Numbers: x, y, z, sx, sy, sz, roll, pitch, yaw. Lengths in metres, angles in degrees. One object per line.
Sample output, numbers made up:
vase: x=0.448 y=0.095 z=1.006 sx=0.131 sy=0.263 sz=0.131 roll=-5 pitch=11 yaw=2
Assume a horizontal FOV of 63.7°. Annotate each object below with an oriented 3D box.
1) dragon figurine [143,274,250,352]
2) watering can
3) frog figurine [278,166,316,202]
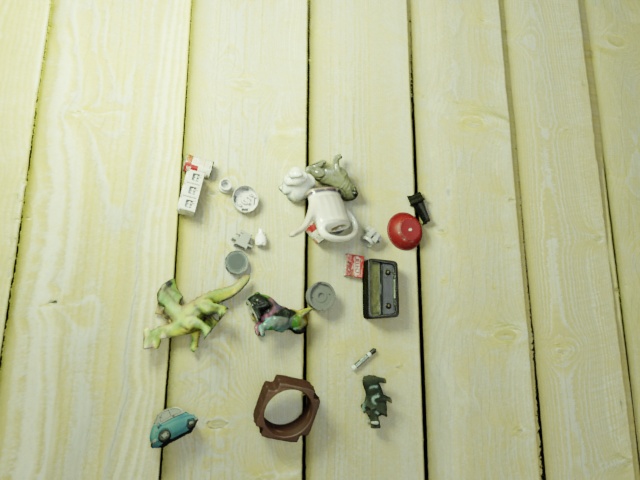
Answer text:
dragon figurine: x=-0.448 y=0.222 z=1.779 sx=0.243 sy=0.120 sz=0.418 roll=35 pitch=61 yaw=1
watering can: x=0.006 y=-0.096 z=1.914 sx=0.348 sy=0.102 sz=0.228 roll=1 pitch=62 yaw=-41
frog figurine: x=-0.079 y=-0.214 z=1.954 sx=0.138 sy=0.158 sz=0.123 roll=-12 pitch=84 yaw=-20
